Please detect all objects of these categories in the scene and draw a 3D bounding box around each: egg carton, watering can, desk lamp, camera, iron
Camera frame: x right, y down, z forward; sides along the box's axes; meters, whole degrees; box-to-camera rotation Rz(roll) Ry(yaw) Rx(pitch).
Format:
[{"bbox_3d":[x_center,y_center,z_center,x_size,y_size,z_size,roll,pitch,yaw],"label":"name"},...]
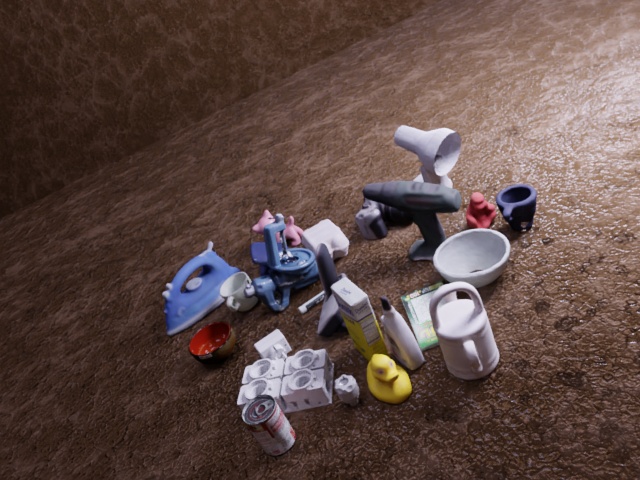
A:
[{"bbox_3d":[0.014,0.006,1.563,0.107,0.069,0.150,-30,31,-9],"label":"egg carton"},{"bbox_3d":[0.253,0.151,1.049,0.101,0.194,0.172,-31,31,-10],"label":"watering can"},{"bbox_3d":[0.291,-0.211,1.559,0.118,0.214,0.202,-41,34,-25],"label":"desk lamp"},{"bbox_3d":[0.183,-0.082,1.548,0.136,0.101,0.143,1,39,37],"label":"camera"},{"bbox_3d":[-0.346,0.128,1.558,0.118,0.142,0.259,11,46,44],"label":"iron"}]

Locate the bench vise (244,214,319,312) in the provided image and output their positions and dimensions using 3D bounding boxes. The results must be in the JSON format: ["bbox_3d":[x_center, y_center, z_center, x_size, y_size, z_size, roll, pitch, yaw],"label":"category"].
[{"bbox_3d":[-0.101,0.059,1.415,0.121,0.220,0.208,9,44,43],"label":"bench vise"}]

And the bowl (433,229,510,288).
[{"bbox_3d":[0.338,0.053,1.258,0.167,0.075,0.167,-18,31,12],"label":"bowl"}]

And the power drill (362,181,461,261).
[{"bbox_3d":[0.230,-0.052,1.363,0.228,0.209,0.076,-4,37,31],"label":"power drill"}]

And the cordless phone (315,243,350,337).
[{"bbox_3d":[0.016,0.111,1.286,0.094,0.185,0.147,-14,32,17],"label":"cordless phone"}]

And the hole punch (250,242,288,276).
[{"bbox_3d":[-0.134,0.045,1.585,0.101,0.091,0.108,-23,31,3],"label":"hole punch"}]

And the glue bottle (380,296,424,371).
[{"bbox_3d":[0.148,0.173,1.110,0.037,0.173,0.077,-35,32,-16],"label":"glue bottle"}]

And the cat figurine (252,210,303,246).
[{"bbox_3d":[-0.126,-0.036,1.678,0.127,0.118,0.067,-13,33,19],"label":"cat figurine"}]

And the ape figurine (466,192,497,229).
[{"bbox_3d":[0.388,-0.074,1.400,0.077,0.092,0.076,-20,31,7],"label":"ape figurine"}]

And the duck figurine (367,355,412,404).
[{"bbox_3d":[0.122,0.252,1.092,0.077,0.086,0.104,-34,32,-15],"label":"duck figurine"}]

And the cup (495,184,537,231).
[{"bbox_3d":[0.457,-0.061,1.328,0.091,0.095,0.118,4,41,39],"label":"cup"}]
